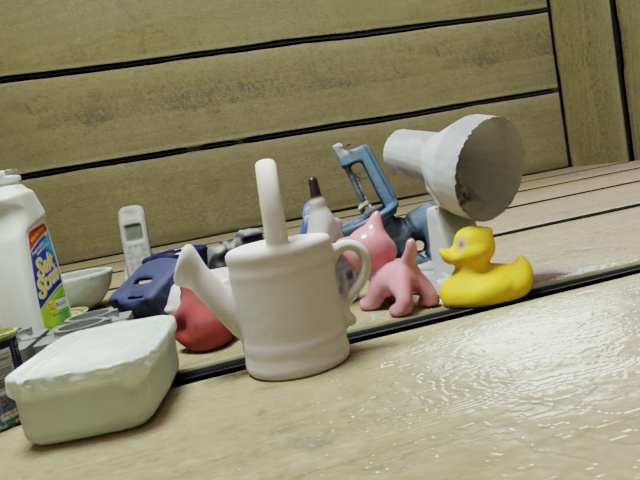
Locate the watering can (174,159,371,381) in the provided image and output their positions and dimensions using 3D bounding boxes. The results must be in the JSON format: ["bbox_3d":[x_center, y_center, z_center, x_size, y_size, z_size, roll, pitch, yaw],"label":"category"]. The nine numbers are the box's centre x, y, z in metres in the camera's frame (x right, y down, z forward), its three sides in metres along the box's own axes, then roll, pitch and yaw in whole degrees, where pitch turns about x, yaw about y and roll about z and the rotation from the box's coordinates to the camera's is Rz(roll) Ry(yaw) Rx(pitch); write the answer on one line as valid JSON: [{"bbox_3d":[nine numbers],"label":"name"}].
[{"bbox_3d":[-0.044,0.023,0.531,0.173,0.194,0.100,-13,6,-24],"label":"watering can"}]

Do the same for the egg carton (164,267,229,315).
[{"bbox_3d":[-0.134,0.078,0.778,0.107,0.069,0.150,-9,6,17],"label":"egg carton"}]

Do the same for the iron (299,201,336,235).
[{"bbox_3d":[-0.005,-0.009,1.044,0.118,0.141,0.258,-10,6,5],"label":"iron"}]

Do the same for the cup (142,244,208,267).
[{"bbox_3d":[-0.247,0.064,0.999,0.117,0.095,0.092,-10,6,3],"label":"cup"}]

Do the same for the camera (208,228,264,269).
[{"bbox_3d":[-0.137,0.032,1.081,0.143,0.101,0.136,-13,6,-23],"label":"camera"}]

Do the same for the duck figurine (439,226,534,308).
[{"bbox_3d":[0.183,0.026,0.644,0.104,0.086,0.077,-9,6,8],"label":"duck figurine"}]

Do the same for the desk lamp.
[{"bbox_3d":[0.155,-0.042,0.719,0.118,0.213,0.202,-14,7,-31],"label":"desk lamp"}]

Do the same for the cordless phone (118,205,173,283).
[{"bbox_3d":[-0.311,0.018,1.106,0.147,0.185,0.094,-11,6,-9],"label":"cordless phone"}]

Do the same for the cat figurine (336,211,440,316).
[{"bbox_3d":[0.076,0.024,0.691,0.067,0.118,0.127,-14,7,-31],"label":"cat figurine"}]

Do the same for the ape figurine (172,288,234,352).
[{"bbox_3d":[-0.138,0.079,0.664,0.078,0.092,0.076,-11,6,-7],"label":"ape figurine"}]

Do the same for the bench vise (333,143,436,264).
[{"bbox_3d":[0.103,-0.056,0.922,0.208,0.220,0.121,-12,6,-15],"label":"bench vise"}]

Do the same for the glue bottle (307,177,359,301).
[{"bbox_3d":[0.007,0.003,0.747,0.037,0.173,0.078,-5,8,40],"label":"glue bottle"}]

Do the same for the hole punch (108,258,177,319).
[{"bbox_3d":[-0.261,0.080,0.881,0.108,0.091,0.101,-7,7,32],"label":"hole punch"}]

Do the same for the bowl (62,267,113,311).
[{"bbox_3d":[-0.481,0.105,1.109,0.167,0.075,0.167,-10,6,1],"label":"bowl"}]
